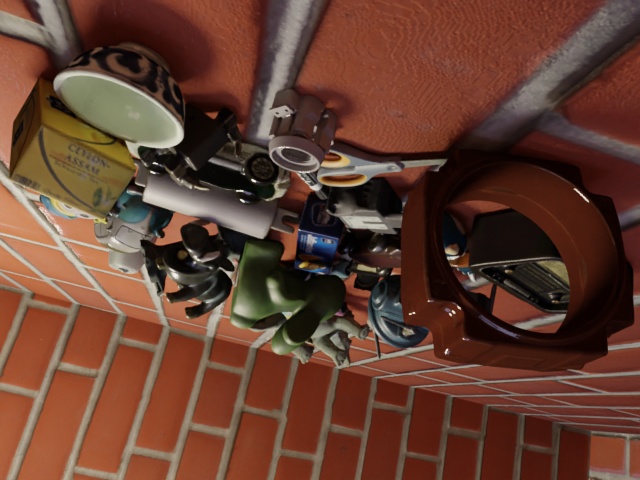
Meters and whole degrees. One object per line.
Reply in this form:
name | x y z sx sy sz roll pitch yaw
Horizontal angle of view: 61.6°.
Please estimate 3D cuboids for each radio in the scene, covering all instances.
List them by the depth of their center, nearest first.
radio | 0.304 0.035 0.705 0.229 0.073 0.131 28 155 -37

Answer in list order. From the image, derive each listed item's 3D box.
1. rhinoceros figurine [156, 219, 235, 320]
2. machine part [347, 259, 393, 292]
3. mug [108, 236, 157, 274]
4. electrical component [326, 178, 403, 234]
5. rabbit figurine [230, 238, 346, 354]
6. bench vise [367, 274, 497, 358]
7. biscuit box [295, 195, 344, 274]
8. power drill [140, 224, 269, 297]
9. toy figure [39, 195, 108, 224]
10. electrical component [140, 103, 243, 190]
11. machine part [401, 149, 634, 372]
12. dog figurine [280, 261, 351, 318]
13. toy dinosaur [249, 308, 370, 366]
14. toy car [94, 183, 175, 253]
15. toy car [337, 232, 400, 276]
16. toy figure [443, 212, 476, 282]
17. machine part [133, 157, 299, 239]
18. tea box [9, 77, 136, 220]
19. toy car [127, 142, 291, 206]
rhinoceros figurine | -0.173 0.045 0.778 0.112 0.073 0.190 -17 150 -8
machine part | 0.090 0.057 0.969 0.084 0.039 0.138 3 159 2
mug | -0.360 0.003 0.999 0.081 0.107 0.109 -6 155 40
electrical component | 0.075 -0.042 0.677 0.119 0.048 0.074 0 157 33
rabbit figurine | -0.041 0.084 0.803 0.170 0.159 0.121 11 154 -12
bench vise | 0.163 0.125 0.896 0.223 0.129 0.240 8 162 -22
biscuit box | -0.002 -0.002 0.820 0.063 0.059 0.202 13 161 1
power drill | -0.183 0.029 0.898 0.207 0.086 0.232 -11 156 -9
toy figure | -0.378 -0.076 0.831 0.082 0.089 0.180 13 174 -39
electrical component | -0.133 -0.101 0.580 0.078 0.102 0.045 29 162 27
machine part | 0.185 0.018 0.521 0.201 0.201 0.087 7 154 -6
dog figurine | -0.060 0.088 1.025 0.219 0.108 0.191 2 -178 41
toy dinosaur | -0.036 0.179 1.186 0.404 0.131 0.192 28 179 -41
toy car | -0.324 -0.031 0.888 0.162 0.103 0.109 -6 153 39
toy car | 0.094 0.016 0.790 0.089 0.053 0.202 31 169 -11
toy figure | 0.180 0.007 0.726 0.058 0.064 0.154 -24 141 35
machine part | -0.143 -0.062 0.718 0.243 0.079 0.079 19 160 -14
tea box | -0.265 -0.101 0.571 0.098 0.068 0.170 29 -166 -39
toy car | -0.132 -0.096 0.649 0.202 0.056 0.073 17 154 -15
